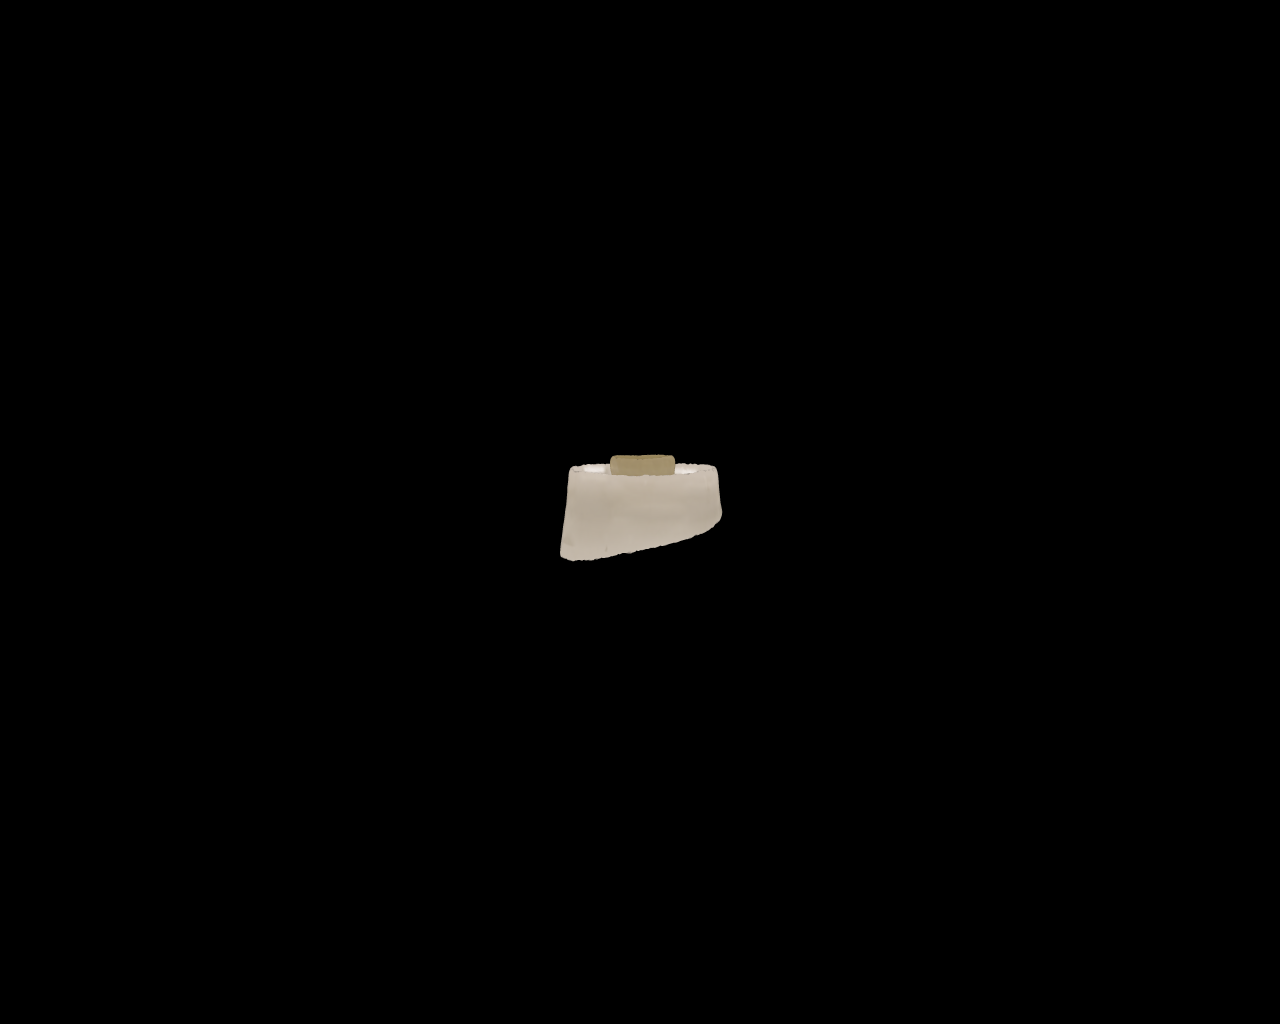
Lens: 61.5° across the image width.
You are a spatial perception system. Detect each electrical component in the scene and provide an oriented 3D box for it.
[{"bbox_3d":[0.001,-0.003,0.650,0.099,0.064,0.099,0,7,0],"label":"electrical component"}]
